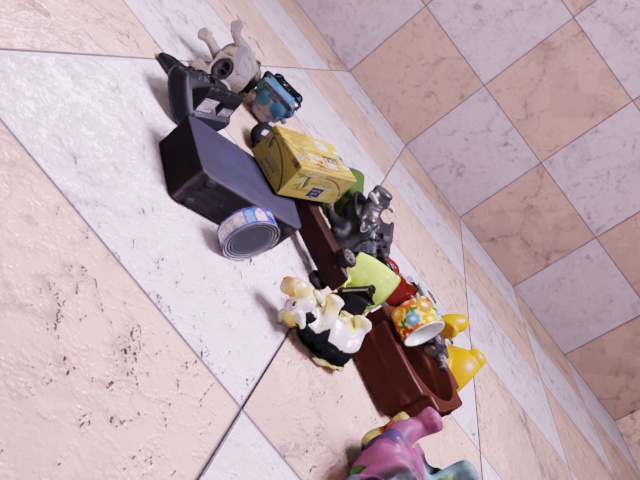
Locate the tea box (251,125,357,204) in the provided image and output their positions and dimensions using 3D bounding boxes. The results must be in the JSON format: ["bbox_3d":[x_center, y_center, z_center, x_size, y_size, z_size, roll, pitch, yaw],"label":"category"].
[{"bbox_3d":[-0.023,-0.124,0.913,0.169,0.068,0.098,5,48,-54],"label":"tea box"}]

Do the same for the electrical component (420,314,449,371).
[{"bbox_3d":[0.203,0.172,0.948,0.078,0.045,0.102,48,21,-11],"label":"electrical component"}]

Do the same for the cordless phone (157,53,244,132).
[{"bbox_3d":[-0.239,-0.278,0.940,0.184,0.088,0.146,46,19,12],"label":"cordless phone"}]

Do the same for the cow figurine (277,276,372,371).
[{"bbox_3d":[-0.007,0.122,0.781,0.167,0.098,0.068,37,-17,-32],"label":"cow figurine"}]

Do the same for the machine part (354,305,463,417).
[{"bbox_3d":[0.149,0.221,0.942,0.201,0.087,0.201,19,38,-58],"label":"machine part"}]

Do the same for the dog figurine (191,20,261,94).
[{"bbox_3d":[-0.176,-0.348,1.156,0.190,0.121,0.172,48,47,-67],"label":"dog figurine"}]

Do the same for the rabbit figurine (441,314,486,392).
[{"bbox_3d":[0.229,0.217,1.067,0.173,0.162,0.122,42,28,21],"label":"rabbit figurine"}]

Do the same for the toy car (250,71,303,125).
[{"bbox_3d":[-0.106,-0.313,1.219,0.109,0.103,0.162,45,16,-12],"label":"toy car"}]

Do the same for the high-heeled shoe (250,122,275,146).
[{"bbox_3d":[-0.044,-0.158,1.144,0.248,0.086,0.145,43,24,-12],"label":"high-heeled shoe"}]

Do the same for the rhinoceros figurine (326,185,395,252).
[{"bbox_3d":[0.059,-0.023,1.003,0.073,0.190,0.112,29,13,-42],"label":"rhinoceros figurine"}]

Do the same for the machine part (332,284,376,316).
[{"bbox_3d":[0.046,0.116,0.919,0.139,0.084,0.039,-53,137,-60],"label":"machine part"}]

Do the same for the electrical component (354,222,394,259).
[{"bbox_3d":[0.097,-0.003,1.140,0.134,0.115,0.058,-57,150,-71],"label":"electrical component"}]

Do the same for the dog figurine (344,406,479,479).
[{"bbox_3d":[0.061,0.293,0.627,0.219,0.191,0.108,-20,75,-33],"label":"dog figurine"}]

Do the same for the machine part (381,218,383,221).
[{"bbox_3d":[0.088,-0.056,1.298,0.179,0.056,0.179,43,23,-24],"label":"machine part"}]

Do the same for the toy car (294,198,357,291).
[{"bbox_3d":[-0.002,-0.003,0.965,0.053,0.089,0.202,11,45,-56],"label":"toy car"}]

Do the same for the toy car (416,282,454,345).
[{"bbox_3d":[0.237,0.183,1.207,0.056,0.073,0.202,41,23,-38],"label":"toy car"}]

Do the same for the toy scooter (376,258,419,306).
[{"bbox_3d":[0.164,0.097,1.177,0.184,0.075,0.135,45,12,4],"label":"toy scooter"}]

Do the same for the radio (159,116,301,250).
[{"bbox_3d":[-0.133,-0.081,0.837,0.229,0.073,0.131,29,32,-45],"label":"radio"}]

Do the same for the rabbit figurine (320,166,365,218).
[{"bbox_3d":[-0.004,-0.105,1.084,0.170,0.121,0.159,15,6,-5],"label":"rabbit figurine"}]
